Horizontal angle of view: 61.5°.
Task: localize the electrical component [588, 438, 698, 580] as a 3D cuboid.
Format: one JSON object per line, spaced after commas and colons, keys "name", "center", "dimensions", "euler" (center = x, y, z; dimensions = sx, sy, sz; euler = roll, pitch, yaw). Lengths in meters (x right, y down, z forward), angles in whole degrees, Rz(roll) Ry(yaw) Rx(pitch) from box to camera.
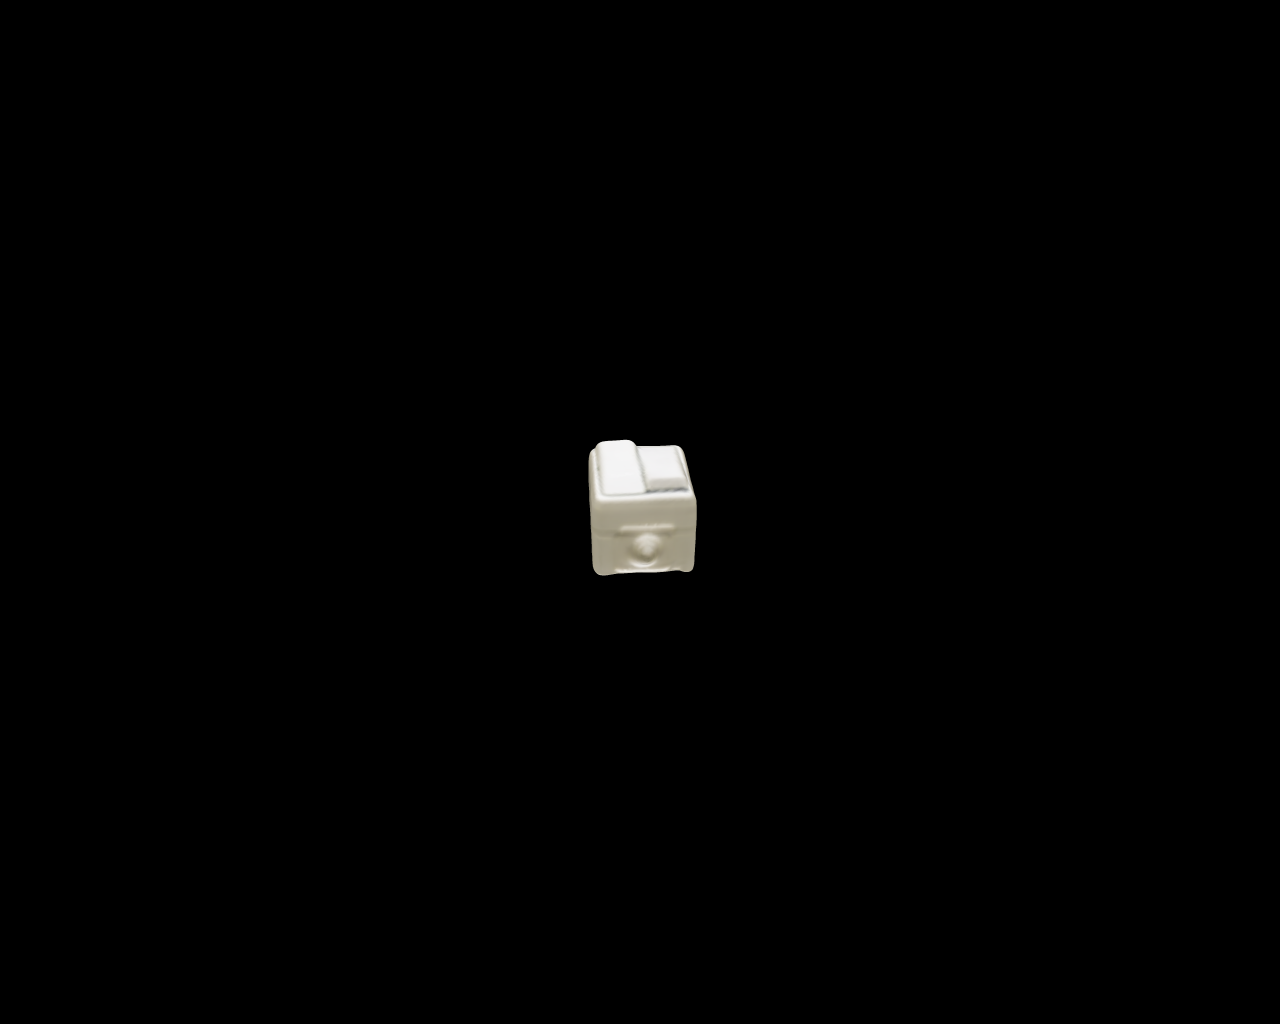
{"name": "electrical component", "center": [0.001, -0.003, 0.650], "dimensions": [0.062, 0.061, 0.096], "euler": [-2, 27, -3]}
